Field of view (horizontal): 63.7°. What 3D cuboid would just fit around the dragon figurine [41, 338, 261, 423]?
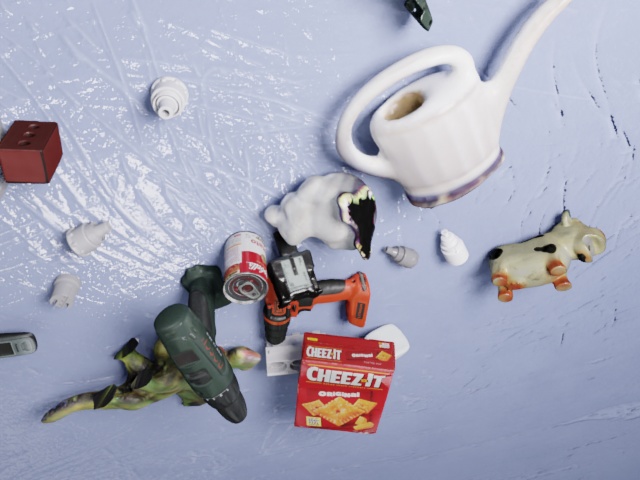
[{"bbox_3d":[-0.299,0.289,0.997,0.407,0.125,0.239,-29,136,15],"label":"dragon figurine"}]

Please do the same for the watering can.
[{"bbox_3d":[0.194,-0.172,0.698,0.346,0.106,0.220,-26,130,12],"label":"watering can"}]

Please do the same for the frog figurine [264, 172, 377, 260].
[{"bbox_3d":[0.002,-0.040,0.796,0.159,0.125,0.135,4,150,36],"label":"frog figurine"}]
